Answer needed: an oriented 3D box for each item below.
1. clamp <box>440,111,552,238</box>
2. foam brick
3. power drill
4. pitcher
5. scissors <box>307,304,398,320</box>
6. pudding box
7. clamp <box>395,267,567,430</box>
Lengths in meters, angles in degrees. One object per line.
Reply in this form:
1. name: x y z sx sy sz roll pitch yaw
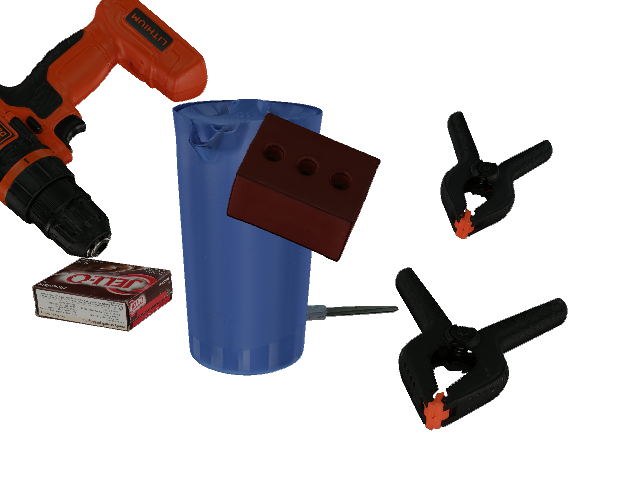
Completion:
1. clamp: 0.169 -0.075 1.159 0.120 0.039 0.171 23 49 19
2. foam brick: -0.011 -0.033 0.657 0.078 0.053 0.051 22 -30 3
3. power drill: -0.177 -0.095 0.809 0.187 0.184 0.057 -42 -13 -26
4. pitcher: -0.062 -0.009 0.985 0.149 0.243 0.145 -4 16 -20
5. scissors: -0.011 0.089 1.194 0.201 0.016 0.096 4 22 -1
6. pudding box: -0.221 0.054 1.090 0.114 0.039 0.090 5 19 21
7. clamp: 0.116 0.091 0.953 0.165 0.036 0.209 14 33 21
